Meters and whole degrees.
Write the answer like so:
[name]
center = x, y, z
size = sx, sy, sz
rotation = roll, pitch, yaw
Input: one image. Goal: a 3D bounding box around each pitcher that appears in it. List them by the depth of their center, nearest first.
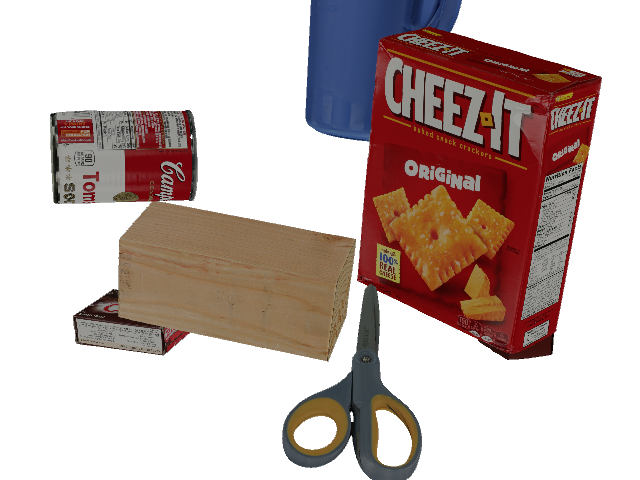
[pitcher]
center = 0.057, -0.213, 0.948
size = 0.145, 0.243, 0.149
rotation = 8, 15, 7

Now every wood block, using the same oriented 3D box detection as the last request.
[wood block]
center = -0.079, 0.037, 1.016
size = 0.206, 0.090, 0.090
rotation = 11, 28, 9

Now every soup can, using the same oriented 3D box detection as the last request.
[soup can]
center = -0.145, -0.062, 0.784
size = 0.102, 0.068, 0.069
rotation = -2, 1, -15

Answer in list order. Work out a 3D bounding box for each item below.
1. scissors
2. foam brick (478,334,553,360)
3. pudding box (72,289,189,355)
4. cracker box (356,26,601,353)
[scissors]
center = 0.013, 0.091, 0.721
size = 0.096, 0.016, 0.202
rotation = -5, 32, -9
[foam brick]
center = 0.183, 0.065, 0.990
size = 0.051, 0.078, 0.053
rotation = -7, 19, -25
[pudding box]
center = -0.205, 0.090, 1.192
size = 0.114, 0.039, 0.090
rotation = 3, 17, 19
[cracker box]
center = 0.114, -0.040, 0.830
size = 0.164, 0.214, 0.071
rotation = 26, 34, 38
